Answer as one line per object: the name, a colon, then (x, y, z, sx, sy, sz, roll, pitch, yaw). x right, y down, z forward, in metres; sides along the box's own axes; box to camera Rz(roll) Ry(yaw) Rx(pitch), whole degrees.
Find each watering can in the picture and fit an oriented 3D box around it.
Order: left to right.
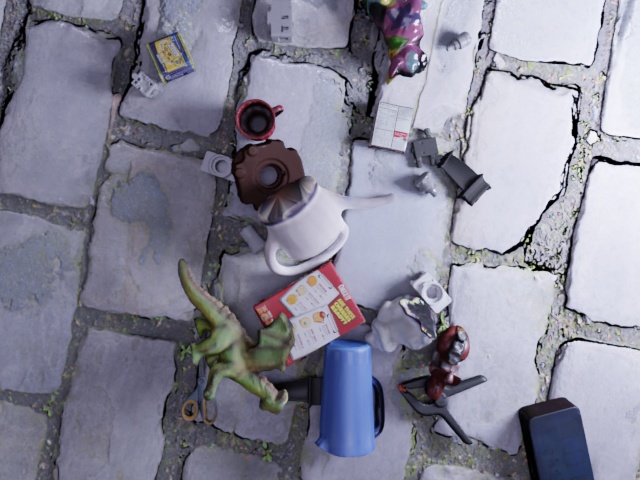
watering can: (0.004, -0.060, 1.193, 0.348, 0.106, 0.220, -38, 127, -3)

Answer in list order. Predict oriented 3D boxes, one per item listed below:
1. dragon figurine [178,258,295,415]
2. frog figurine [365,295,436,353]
dragon figurine: (-0.173, 0.221, 1.176, 0.242, 0.123, 0.408, -12, 97, 8)
frog figurine: (0.190, 0.210, 1.227, 0.137, 0.125, 0.157, 39, 127, -9)
